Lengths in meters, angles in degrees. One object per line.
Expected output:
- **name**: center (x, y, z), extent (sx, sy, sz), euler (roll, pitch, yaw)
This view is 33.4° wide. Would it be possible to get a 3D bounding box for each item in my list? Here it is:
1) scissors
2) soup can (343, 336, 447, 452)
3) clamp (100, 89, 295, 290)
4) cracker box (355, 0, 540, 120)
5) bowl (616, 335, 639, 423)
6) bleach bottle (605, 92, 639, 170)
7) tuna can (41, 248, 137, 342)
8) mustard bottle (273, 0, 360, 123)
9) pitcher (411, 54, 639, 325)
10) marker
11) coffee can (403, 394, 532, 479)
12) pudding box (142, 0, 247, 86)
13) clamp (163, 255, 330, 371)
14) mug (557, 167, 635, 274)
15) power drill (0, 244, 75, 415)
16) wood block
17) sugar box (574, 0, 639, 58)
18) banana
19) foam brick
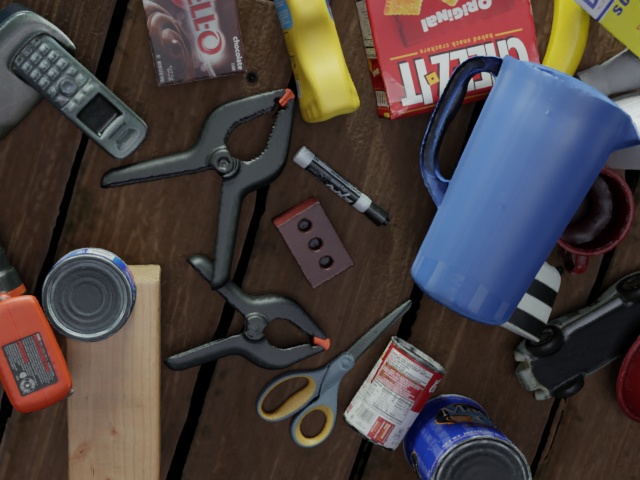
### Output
- **scissors**: center (0.029, 0.151, 1.145), extent (0.201, 0.016, 0.096), euler (-27, 102, -2)
- **soup can**: center (0.078, 0.163, 1.126), extent (0.068, 0.068, 0.102), euler (31, 94, -10)
- **clamp**: center (-0.107, -0.078, 1.079), extent (0.164, 0.036, 0.210), euler (36, 87, -2)
- **cracker box**: center (0.121, -0.241, 1.067), extent (0.164, 0.072, 0.214), euler (-13, 101, -4)
- **bowl**: center (0.398, 0.144, 1.136), extent (0.162, 0.055, 0.162), euler (-12, 122, -20)
- **bleach bottle**: center (0.330, -0.100, 1.022), extent (0.102, 0.251, 0.068), euler (-24, 101, -3)
- **tuna can**: center (-0.216, 0.052, 0.998), extent (0.086, 0.034, 0.086), euler (-1, 98, -5)
- **mustard bottle**: center (-0.013, -0.213, 1.043), extent (0.058, 0.096, 0.191), euler (-17, 100, -3)
- **pitcher**: center (0.176, -0.050, 1.024), extent (0.144, 0.149, 0.243), euler (19, 104, -28)
- **marker**: center (0.024, -0.054, 1.111), extent (0.121, 0.020, 0.020), euler (37, 93, -11)
- **coffee can**: center (0.149, 0.229, 1.107), extent (0.102, 0.140, 0.103), euler (-1, 99, -7)
- **pudding box**: center (-0.126, -0.215, 1.054), extent (0.090, 0.039, 0.113), euler (-10, 107, -6)
- **clamp**: center (-0.073, 0.080, 1.111), extent (0.171, 0.039, 0.120), euler (5, 94, -13)
- **mug**: center (0.267, -0.023, 1.112), extent (0.093, 0.081, 0.117), euler (-2, 98, -6)
- **power drill**: center (-0.292, 0.076, 1.010), extent (0.057, 0.188, 0.184), euler (-24, 104, -16)
- **wood block**: center (-0.205, 0.134, 1.076), extent (0.090, 0.091, 0.206), euler (0, 98, -7)
- **sugar box**: center (0.321, -0.242, 1.056), extent (0.176, 0.048, 0.093), euler (32, 120, -23)
- **banana**: center (0.246, -0.239, 1.102), extent (0.069, 0.037, 0.198), euler (-7, 99, 8)
- **foam brick**: center (-0.007, 0.001, 1.099), extent (0.053, 0.051, 0.078), euler (-31, 101, -1)
